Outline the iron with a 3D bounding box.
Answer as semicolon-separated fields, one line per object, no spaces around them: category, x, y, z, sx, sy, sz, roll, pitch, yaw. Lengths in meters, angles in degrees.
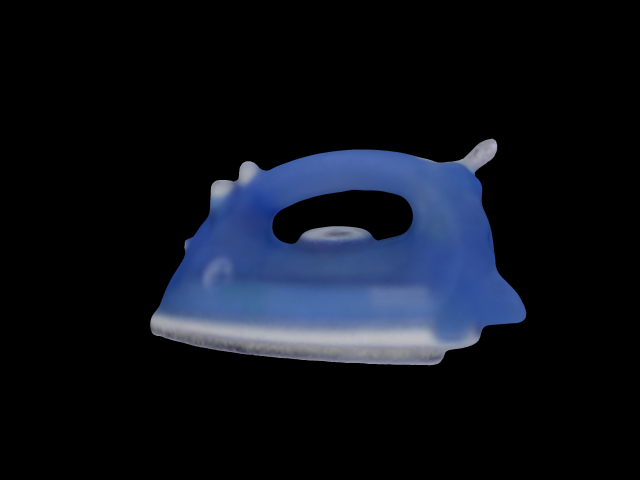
iron;0.004;0.001;0.400;0.258;0.141;0.119;1;7;5
